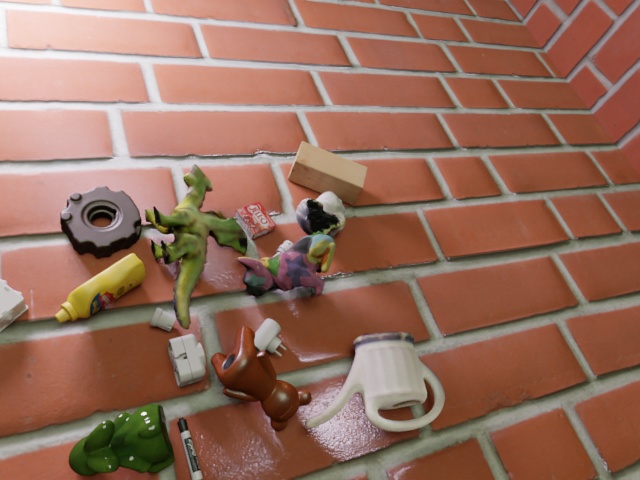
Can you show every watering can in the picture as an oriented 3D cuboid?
[{"bbox_3d":[0.122,0.317,1.165,0.347,0.102,0.229,4,54,-20],"label":"watering can"}]

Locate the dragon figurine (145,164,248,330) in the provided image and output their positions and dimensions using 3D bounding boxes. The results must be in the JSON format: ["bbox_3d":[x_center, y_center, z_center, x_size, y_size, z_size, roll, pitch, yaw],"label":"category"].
[{"bbox_3d":[-0.279,0.001,1.240,0.244,0.120,0.416,-7,68,-36],"label":"dragon figurine"}]

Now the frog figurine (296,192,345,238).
[{"bbox_3d":[0.004,-0.071,1.417,0.137,0.121,0.161,15,16,-2],"label":"frog figurine"}]
